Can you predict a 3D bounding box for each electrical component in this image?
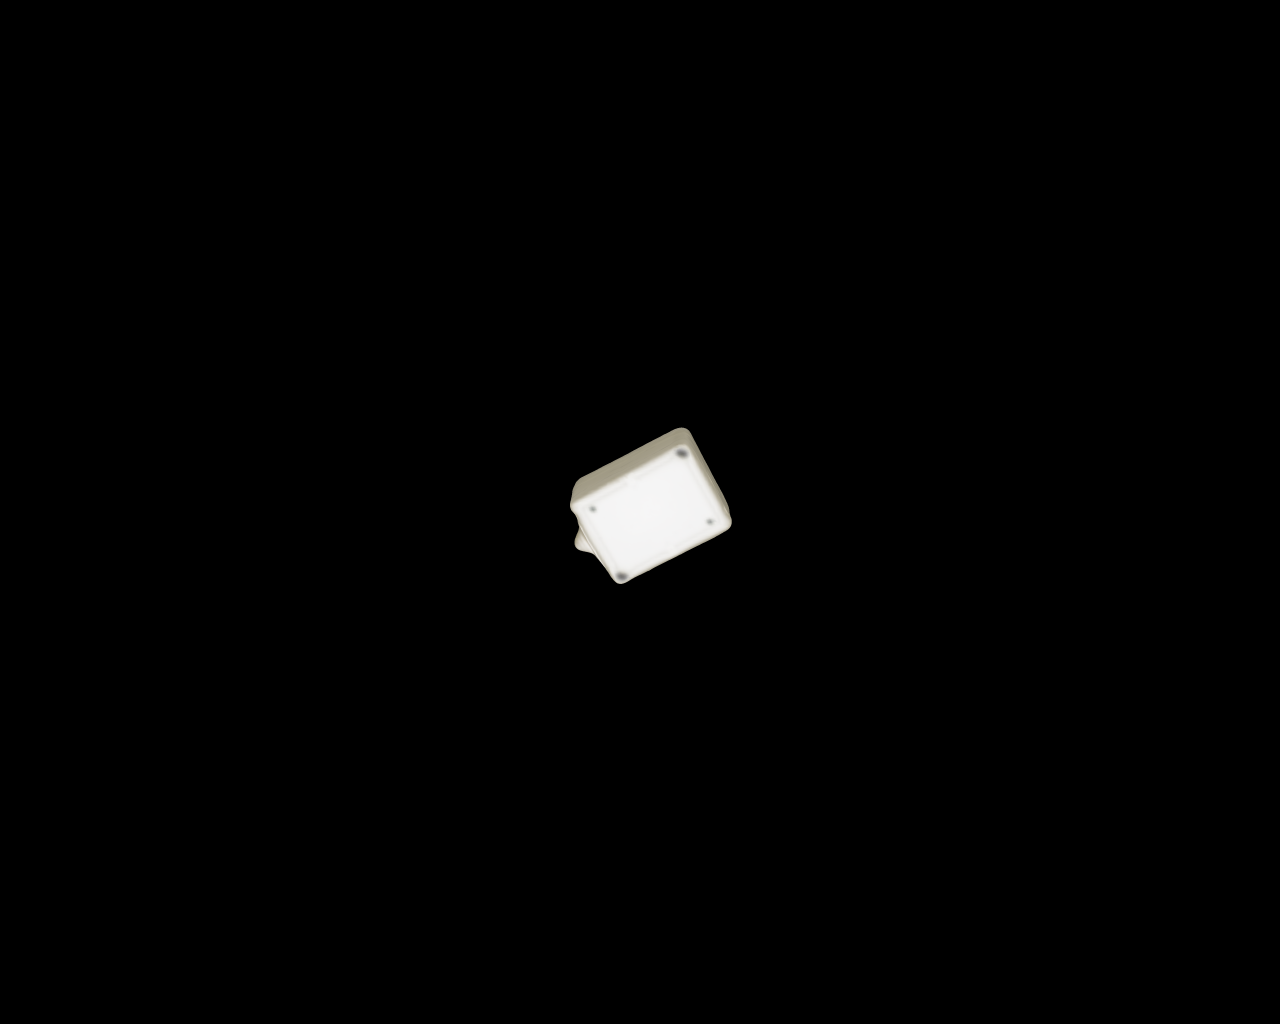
[{"bbox_3d":[0.001,-0.003,0.650,0.096,0.061,0.061,-27,14,7],"label":"electrical component"}]
